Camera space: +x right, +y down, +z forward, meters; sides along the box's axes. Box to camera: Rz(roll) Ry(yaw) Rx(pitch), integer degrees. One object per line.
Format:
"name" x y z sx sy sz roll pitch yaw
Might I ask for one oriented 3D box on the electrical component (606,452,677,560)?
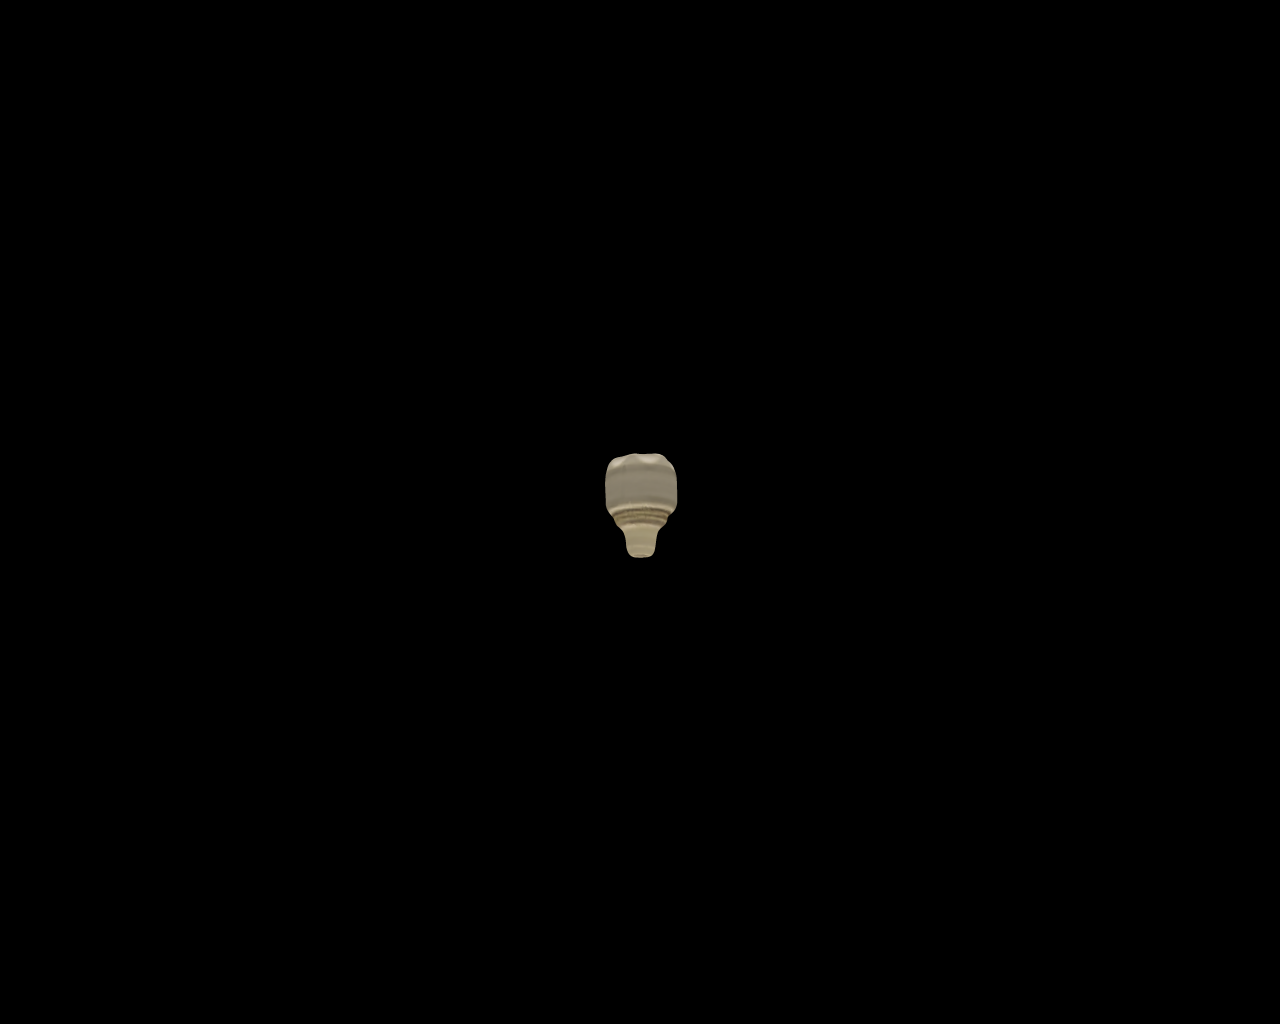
"electrical component" 0.001 -0.003 0.650 0.043 0.062 0.043 0 -14 0
